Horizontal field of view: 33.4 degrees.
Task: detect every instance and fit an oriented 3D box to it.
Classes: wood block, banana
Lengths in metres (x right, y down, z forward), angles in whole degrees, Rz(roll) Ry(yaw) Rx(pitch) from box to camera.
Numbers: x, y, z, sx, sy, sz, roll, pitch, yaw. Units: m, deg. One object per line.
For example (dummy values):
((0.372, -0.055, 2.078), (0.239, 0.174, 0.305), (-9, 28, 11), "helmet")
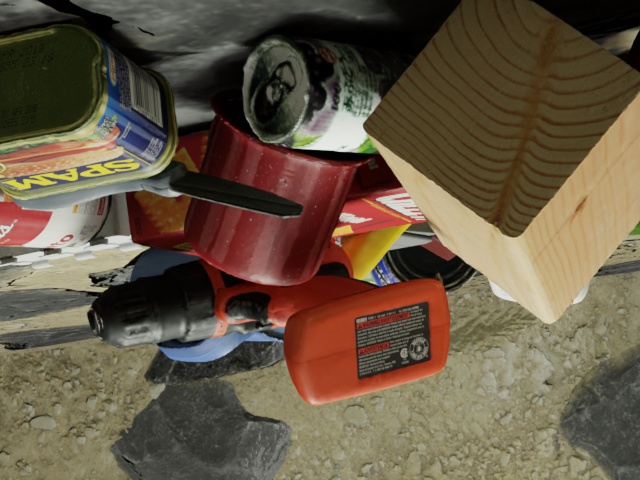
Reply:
((0.105, -0.033, 0.548), (0.091, 0.090, 0.206), (-50, 159, -1), "wood block")
((0.077, -0.024, 0.853), (0.037, 0.069, 0.197), (-2, -164, 46), "banana")

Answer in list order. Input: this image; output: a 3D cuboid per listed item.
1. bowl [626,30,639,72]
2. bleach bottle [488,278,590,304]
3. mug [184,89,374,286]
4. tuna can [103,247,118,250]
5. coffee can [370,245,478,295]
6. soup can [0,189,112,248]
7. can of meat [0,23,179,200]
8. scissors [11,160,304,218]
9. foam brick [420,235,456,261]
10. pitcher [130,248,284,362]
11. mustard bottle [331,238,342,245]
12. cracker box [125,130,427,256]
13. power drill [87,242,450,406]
((0.217, -0.100, 0.516), (0.162, 0.055, 0.162), (-7, 173, -1), "bowl")
((0.195, 0.007, 0.949), (0.103, 0.068, 0.250), (2, 169, 11), "bleach bottle")
((-0.034, -0.034, 0.600), (0.093, 0.082, 0.117), (0, -150, -39), "mug")
((-0.166, -0.015, 0.903), (0.086, 0.034, 0.086), (-7, 173, -1), "tuna can")
((0.107, 0.012, 1.101), (0.102, 0.103, 0.140), (-7, 172, -3), "coffee can")
((-0.184, -0.030, 0.643), (0.069, 0.068, 0.102), (-11, 172, 29), "soup can")
((-0.130, -0.060, 0.505), (0.102, 0.057, 0.084), (-9, 170, 12), "can of meat")
((-0.097, -0.026, 0.546), (0.096, 0.016, 0.202), (-28, -149, -20), "scissors")
((0.115, -0.019, 0.991), (0.051, 0.053, 0.078), (30, 174, 3), "foam brick")
((-0.099, 0.048, 1.061), (0.149, 0.145, 0.243), (1, 172, -35), "pitcher")
((-0.006, 0.001, 0.929), (0.058, 0.096, 0.191), (3, 180, 33), "mustard bottle")
((-0.002, -0.039, 0.726), (0.214, 0.072, 0.164), (-10, 172, 17), "cracker box")
((-0.027, 0.044, 0.642), (0.184, 0.057, 0.188), (-13, -164, -29), "power drill")
